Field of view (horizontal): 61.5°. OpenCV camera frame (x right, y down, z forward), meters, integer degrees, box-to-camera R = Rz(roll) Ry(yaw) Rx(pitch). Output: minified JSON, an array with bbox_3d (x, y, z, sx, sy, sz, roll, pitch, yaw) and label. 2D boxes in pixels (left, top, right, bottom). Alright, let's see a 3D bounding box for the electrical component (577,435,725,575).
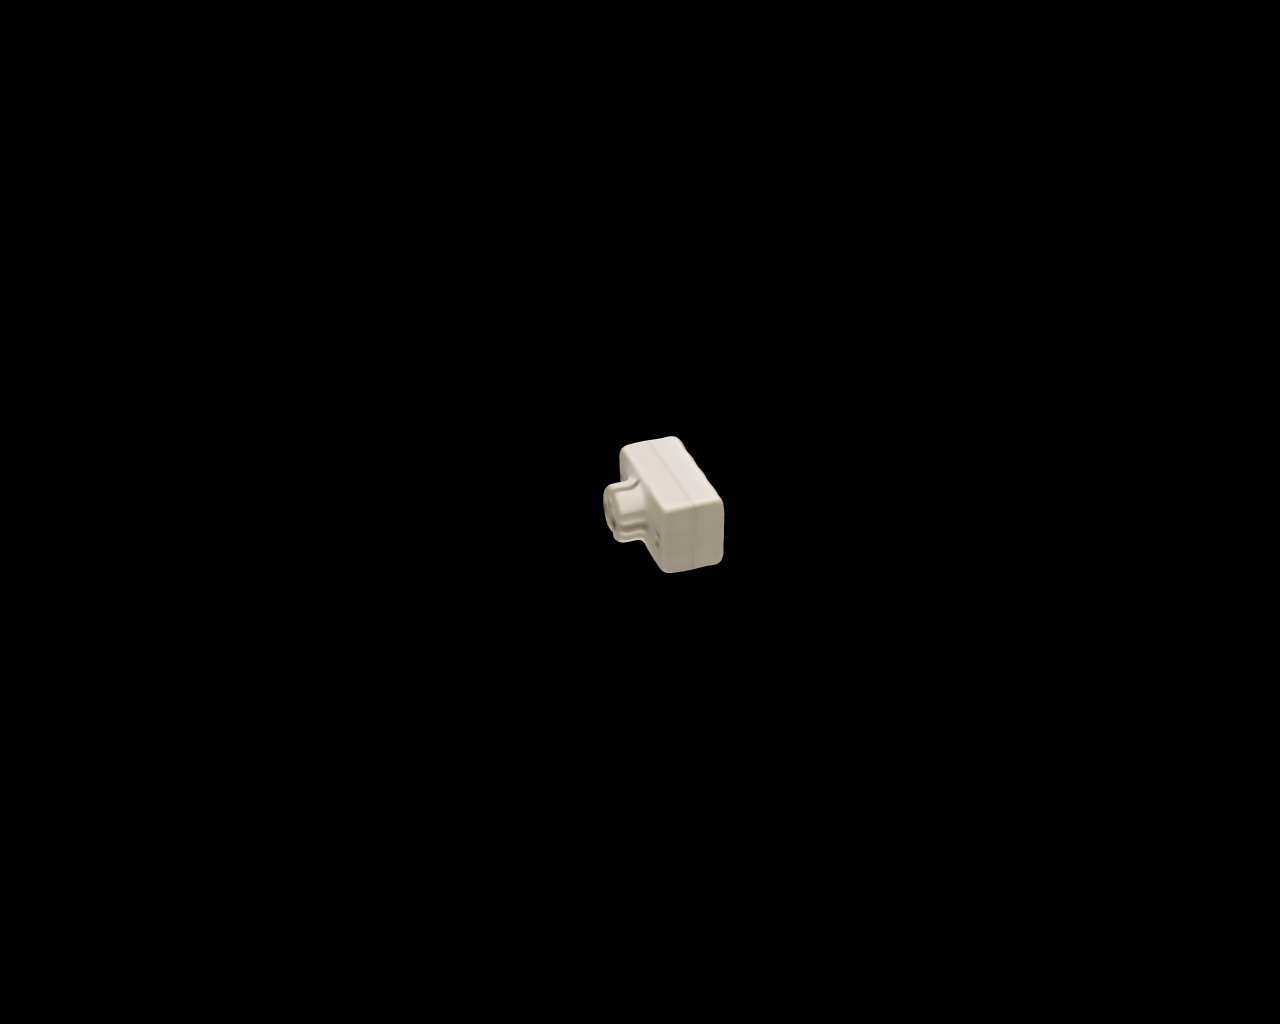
[{"bbox_3d":[0.001,-0.003,0.650,0.076,0.047,0.083,-10,35,-15],"label":"electrical component"}]
